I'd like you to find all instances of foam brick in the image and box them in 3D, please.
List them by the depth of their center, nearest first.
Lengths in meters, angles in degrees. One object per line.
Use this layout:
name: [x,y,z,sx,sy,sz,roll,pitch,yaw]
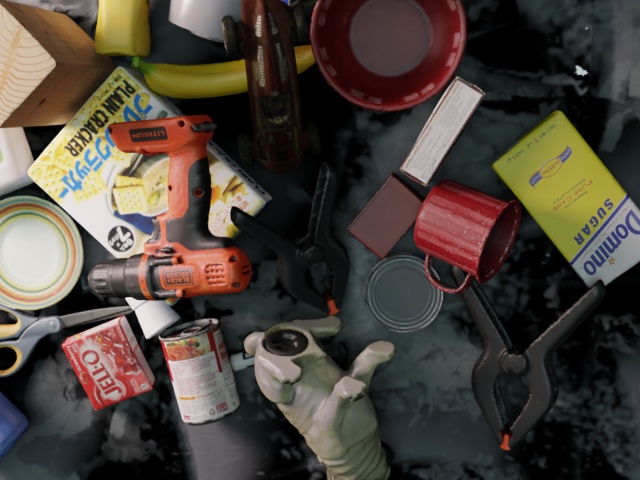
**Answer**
foam brick: [0.073,-0.027,1.143,0.051,0.053,0.078,39,101,0]

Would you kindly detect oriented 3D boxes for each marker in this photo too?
marker: [-0.041,0.122,1.192,0.121,0.020,0.020,-17,95,8]

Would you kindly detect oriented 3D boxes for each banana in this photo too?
banana: [-0.099,-0.177,1.134,0.197,0.070,0.037,-7,82,-7]

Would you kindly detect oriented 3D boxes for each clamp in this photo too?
clamp: [-0.007,0.001,1.137,0.120,0.039,0.171,-30,122,3]
clamp: [0.204,0.121,1.150,0.165,0.036,0.210,17,107,22]

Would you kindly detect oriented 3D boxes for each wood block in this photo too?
wood block: [-0.291,-0.176,1.085,0.091,0.206,0.090,-45,92,9]

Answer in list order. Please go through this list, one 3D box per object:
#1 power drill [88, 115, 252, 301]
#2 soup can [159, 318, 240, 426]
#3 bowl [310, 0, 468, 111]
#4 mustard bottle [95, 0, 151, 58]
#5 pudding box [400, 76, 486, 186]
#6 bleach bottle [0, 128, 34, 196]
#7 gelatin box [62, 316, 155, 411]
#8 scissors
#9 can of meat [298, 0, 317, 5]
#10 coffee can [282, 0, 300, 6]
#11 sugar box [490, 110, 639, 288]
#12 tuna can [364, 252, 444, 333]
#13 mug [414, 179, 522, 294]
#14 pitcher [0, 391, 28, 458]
power drill: [-0.165,-0.030,1.091,0.185,0.057,0.188,-4,99,20]
soup can: [-0.132,0.145,1.178,0.068,0.068,0.102,-13,100,8]
bowl: [0.072,-0.216,1.116,0.162,0.055,0.162,1,98,6]
mustard bottle: [-0.202,-0.289,1.116,0.058,0.096,0.192,3,97,-2]
pudding box: [0.127,-0.112,1.107,0.039,0.090,0.113,30,99,2]
bleach bottle: [-0.398,-0.168,1.172,0.102,0.068,0.251,-20,93,8]
gelatin box: [-0.237,0.140,1.204,0.073,0.030,0.089,-21,104,7]
scissors: [-0.311,0.115,1.222,0.202,0.016,0.096,4,100,6]
can of meat: [-0.044,-0.289,1.105,0.102,0.084,0.057,28,100,2]
coffee can: [-0.065,-0.299,1.010,0.140,0.102,0.103,28,99,2]
sugar box: [0.269,-0.040,1.123,0.093,0.048,0.176,-39,91,9]
tuna can: [0.091,0.056,1.161,0.086,0.033,0.086,1,98,6]
mug: [0.147,-0.002,1.109,0.082,0.093,0.117,25,101,26]
pitcher: [-0.443,0.160,1.183,0.243,0.149,0.145,43,89,-4]
